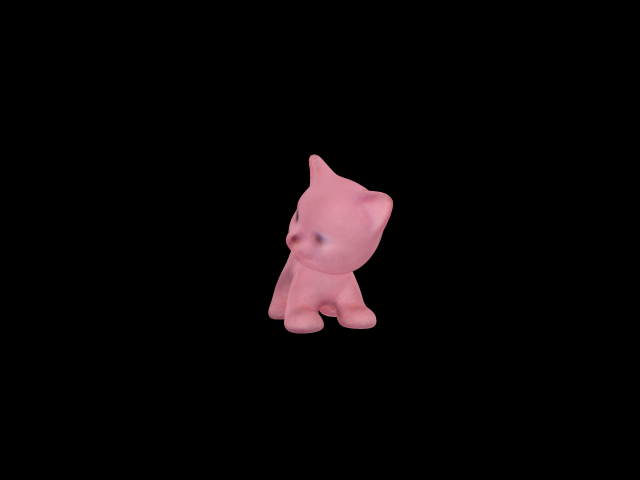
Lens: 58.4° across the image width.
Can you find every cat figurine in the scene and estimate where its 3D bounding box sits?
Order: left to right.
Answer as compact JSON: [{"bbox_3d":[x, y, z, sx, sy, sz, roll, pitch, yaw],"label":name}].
[{"bbox_3d":[0.004,0.001,0.400,0.067,0.118,0.127,0,0,-17],"label":"cat figurine"}]
